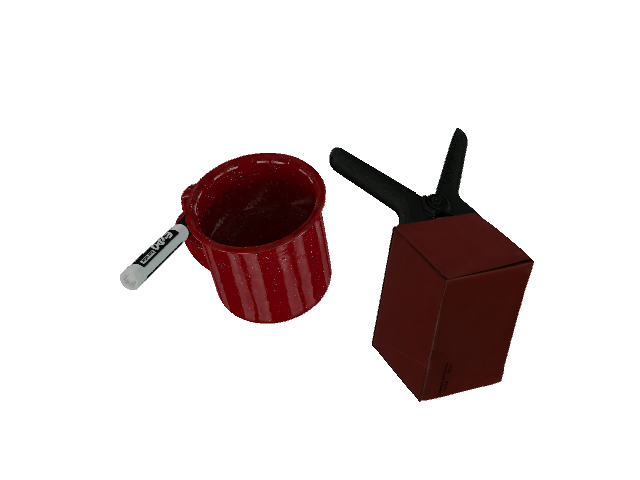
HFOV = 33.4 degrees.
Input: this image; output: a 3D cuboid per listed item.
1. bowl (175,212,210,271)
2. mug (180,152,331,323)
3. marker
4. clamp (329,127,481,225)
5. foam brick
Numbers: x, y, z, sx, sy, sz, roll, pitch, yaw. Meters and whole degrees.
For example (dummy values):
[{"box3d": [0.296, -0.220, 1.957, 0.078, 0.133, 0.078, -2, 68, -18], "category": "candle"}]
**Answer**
[{"box3d": [-0.098, 0.002, 1.316, 0.162, 0.055, 0.162, 2, 26, -1], "category": "bowl"}, {"box3d": [-0.047, -0.002, 0.722, 0.117, 0.081, 0.093, 21, 54, 28], "category": "mug"}, {"box3d": [-0.141, 0.007, 0.961, 0.020, 0.020, 0.121, 0, 28, 26], "category": "marker"}, {"box3d": [0.106, -0.033, 1.124, 0.164, 0.210, 0.036, -6, -35, -15], "category": "clamp"}, {"box3d": [0.065, 0.033, 0.539, 0.052, 0.078, 0.051, -9, 36, -26], "category": "foam brick"}]
